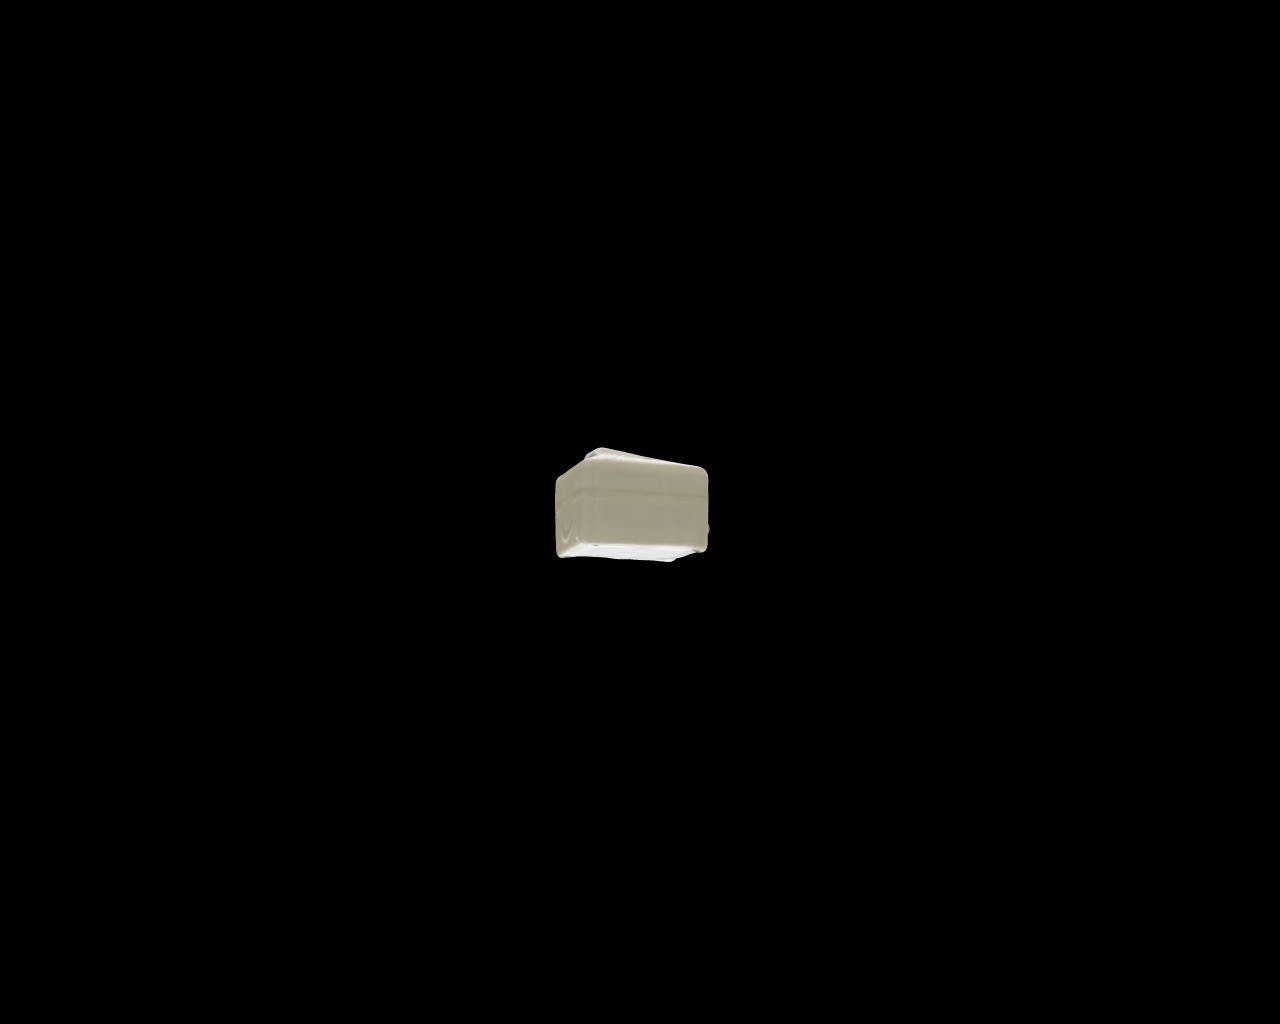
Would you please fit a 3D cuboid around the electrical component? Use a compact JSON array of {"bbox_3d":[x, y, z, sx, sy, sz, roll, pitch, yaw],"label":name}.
[{"bbox_3d":[0.001,-0.003,0.650,0.096,0.061,0.061,4,-11,-20],"label":"electrical component"}]
